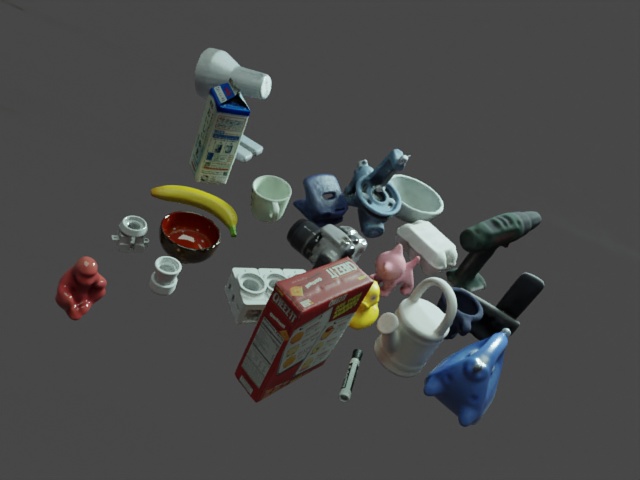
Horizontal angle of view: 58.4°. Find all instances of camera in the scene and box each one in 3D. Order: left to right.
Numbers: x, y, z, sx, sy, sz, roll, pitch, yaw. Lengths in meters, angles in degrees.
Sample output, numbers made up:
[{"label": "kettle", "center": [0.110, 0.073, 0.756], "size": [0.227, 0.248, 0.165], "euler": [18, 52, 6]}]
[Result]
[{"label": "camera", "center": [0.011, 0.004, 1.201], "size": [0.136, 0.101, 0.143], "euler": [38, 36, 17]}]

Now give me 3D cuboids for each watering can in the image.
[{"label": "watering can", "center": [0.177, 0.153, 1.030], "size": [0.100, 0.194, 0.173], "euler": [40, 37, 20]}]

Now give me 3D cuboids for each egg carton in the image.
[{"label": "egg carton", "center": [0.254, 0.017, 1.369], "size": [0.107, 0.069, 0.150], "euler": [-16, 52, -44]}]

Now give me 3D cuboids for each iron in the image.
[{"label": "iron", "center": [0.301, 0.225, 1.062], "size": [0.118, 0.141, 0.259], "euler": [39, 36, 18]}]

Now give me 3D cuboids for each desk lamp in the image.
[{"label": "desk lamp", "center": [-0.214, -0.336, 1.403], "size": [0.203, 0.213, 0.118], "euler": [31, 35, 7]}]

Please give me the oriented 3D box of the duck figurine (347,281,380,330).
[{"label": "duck figurine", "center": [0.089, 0.115, 1.119], "size": [0.077, 0.086, 0.105], "euler": [32, 35, 8]}]

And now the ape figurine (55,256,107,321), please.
[{"label": "ape figurine", "center": [-0.367, 0.065, 0.884], "size": [0.078, 0.092, 0.076], "euler": [-6, 45, -38]}]

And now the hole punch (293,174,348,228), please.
[{"label": "hole punch", "center": [0.011, -0.093, 1.338], "size": [0.109, 0.091, 0.101], "euler": [-14, 51, -43]}]

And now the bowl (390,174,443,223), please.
[{"label": "bowl", "center": [0.233, -0.095, 1.498], "size": [0.168, 0.074, 0.167], "euler": [17, 35, -13]}]

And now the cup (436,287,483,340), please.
[{"label": "cup", "center": [0.272, 0.167, 1.161], "size": [0.092, 0.095, 0.117], "euler": [18, 35, -11]}]

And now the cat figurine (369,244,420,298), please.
[{"label": "cat figurine", "center": [0.160, 0.060, 1.209], "size": [0.128, 0.117, 0.067], "euler": [-5, 45, -37]}]

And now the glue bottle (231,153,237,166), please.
[{"label": "glue bottle", "center": [-0.218, -0.251, 1.325], "size": [0.078, 0.173, 0.037], "euler": [8, 38, -24]}]

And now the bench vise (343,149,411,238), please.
[{"label": "bench vise", "center": [0.127, -0.143, 1.365], "size": [0.122, 0.219, 0.207], "euler": [-5, 45, -37]}]

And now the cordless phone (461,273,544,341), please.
[{"label": "cordless phone", "center": [0.371, 0.120, 1.207], "size": [0.147, 0.185, 0.094], "euler": [29, 34, 5]}]

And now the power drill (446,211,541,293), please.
[{"label": "power drill", "center": [0.391, 0.022, 1.328], "size": [0.230, 0.208, 0.075], "euler": [-7, 46, -39]}]
